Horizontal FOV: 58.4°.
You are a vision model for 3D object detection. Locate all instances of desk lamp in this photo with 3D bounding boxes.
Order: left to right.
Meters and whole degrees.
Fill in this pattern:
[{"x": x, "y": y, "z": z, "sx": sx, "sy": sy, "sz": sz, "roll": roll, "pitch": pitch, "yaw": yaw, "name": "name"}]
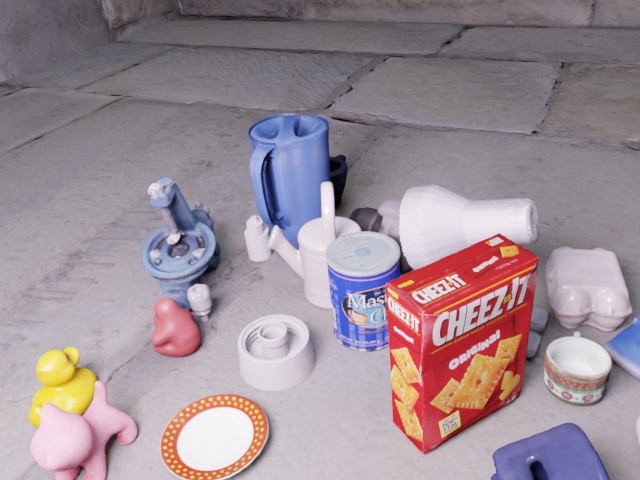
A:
[{"x": 0.215, "y": 0.030, "z": 0.793, "sx": 0.202, "sy": 0.214, "sz": 0.118, "roll": 12, "pitch": 36, "yaw": 26, "name": "desk lamp"}]

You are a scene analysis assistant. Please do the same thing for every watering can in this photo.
[{"x": 0.008, "y": 0.004, "z": 0.886, "sx": 0.173, "sy": 0.194, "sz": 0.100, "roll": -15, "pitch": 33, "yaw": -15, "name": "watering can"}]

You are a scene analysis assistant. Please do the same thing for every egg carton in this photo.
[{"x": 0.389, "y": 0.067, "z": 0.842, "sx": 0.107, "sy": 0.069, "sz": 0.150, "roll": 3, "pitch": 33, "yaw": 13, "name": "egg carton"}]

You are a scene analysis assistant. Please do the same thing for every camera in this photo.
[{"x": 0.127, "y": -0.030, "z": 1.009, "sx": 0.136, "sy": 0.101, "sz": 0.143, "roll": 17, "pitch": 39, "yaw": 31, "name": "camera"}]

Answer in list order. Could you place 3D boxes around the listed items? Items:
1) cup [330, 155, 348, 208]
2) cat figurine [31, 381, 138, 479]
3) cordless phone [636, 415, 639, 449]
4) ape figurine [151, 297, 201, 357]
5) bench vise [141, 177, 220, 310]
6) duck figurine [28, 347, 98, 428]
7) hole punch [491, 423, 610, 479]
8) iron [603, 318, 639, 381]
[{"x": 0.019, "y": -0.116, "z": 1.167, "sx": 0.091, "sy": 0.095, "sz": 0.118, "roll": 15, "pitch": 38, "yaw": 29, "name": "cup"}, {"x": -0.278, "y": 0.222, "z": 0.660, "sx": 0.067, "sy": 0.118, "sz": 0.128, "roll": 4, "pitch": 34, "yaw": 16, "name": "cat figurine"}, {"x": 0.385, "y": 0.178, "z": 0.560, "sx": 0.094, "sy": 0.185, "sz": 0.147, "roll": 1, "pitch": 33, "yaw": 10, "name": "cordless phone"}, {"x": -0.214, "y": 0.121, "z": 0.833, "sx": 0.075, "sy": 0.092, "sz": 0.078, "roll": 21, "pitch": 41, "yaw": 35, "name": "ape figurine"}, {"x": -0.236, "y": -0.019, "z": 0.938, "sx": 0.121, "sy": 0.220, "sz": 0.207, "roll": -11, "pitch": 33, "yaw": -8, "name": "bench vise"}, {"x": -0.346, "y": 0.188, "z": 0.754, "sx": 0.077, "sy": 0.086, "sz": 0.104, "roll": 4, "pitch": 34, "yaw": 15, "name": "duck figurine"}, {"x": 0.225, "y": 0.248, "z": 0.564, "sx": 0.101, "sy": 0.091, "sz": 0.108, "roll": -6, "pitch": 32, "yaw": 1, "name": "hole punch"}, {"x": 0.478, "y": 0.125, "z": 0.670, "sx": 0.257, "sy": 0.142, "sz": 0.119, "roll": 17, "pitch": 39, "yaw": 31, "name": "iron"}]
